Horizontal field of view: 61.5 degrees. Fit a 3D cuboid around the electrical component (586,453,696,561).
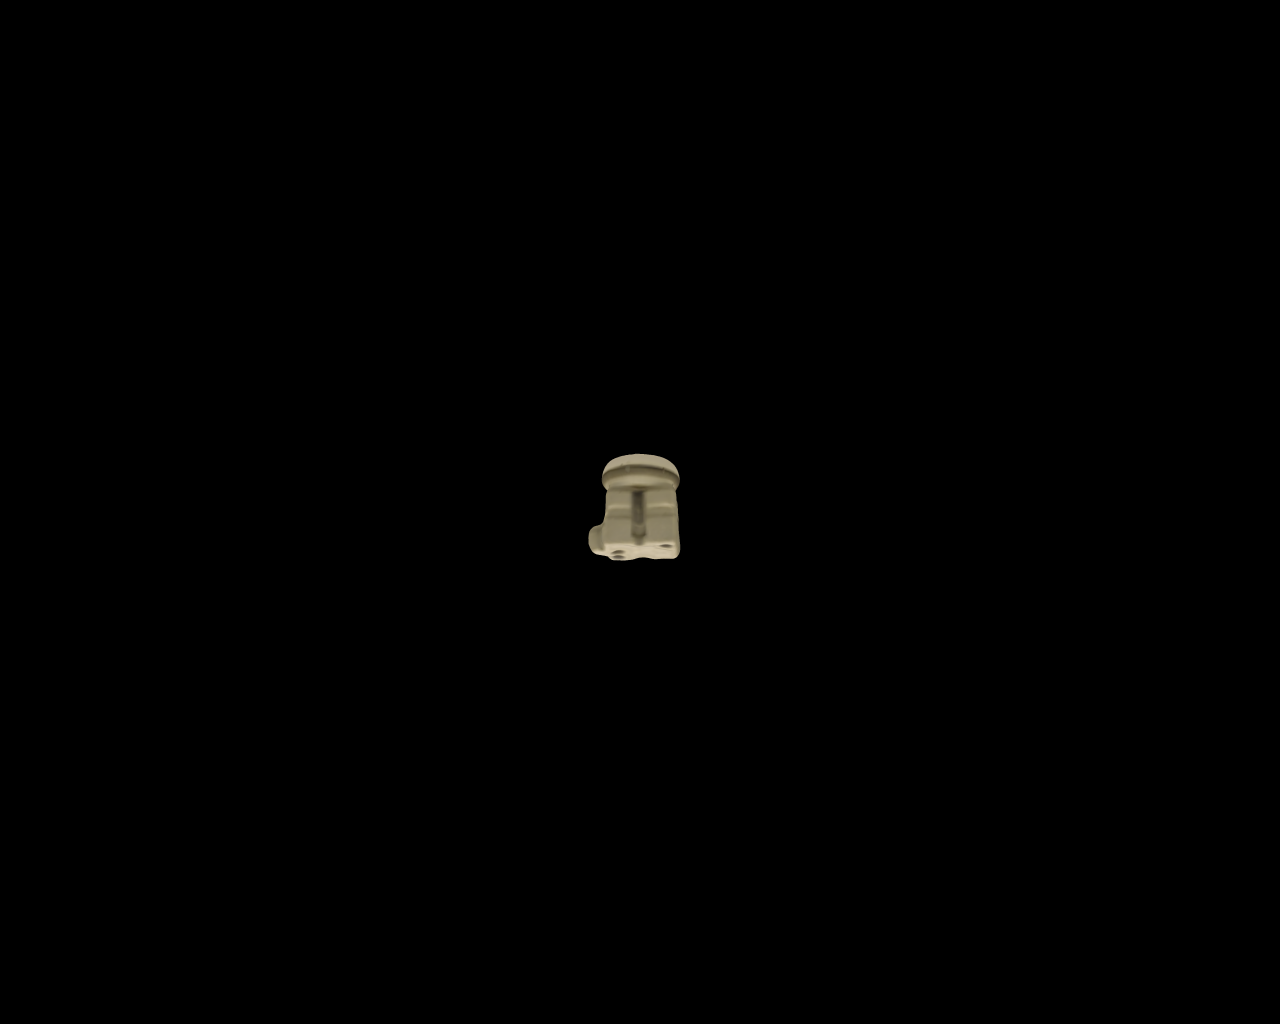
[{"bbox_3d":[0.001,-0.003,0.650,0.066,0.055,0.048,-1,-19,2],"label":"electrical component"}]
